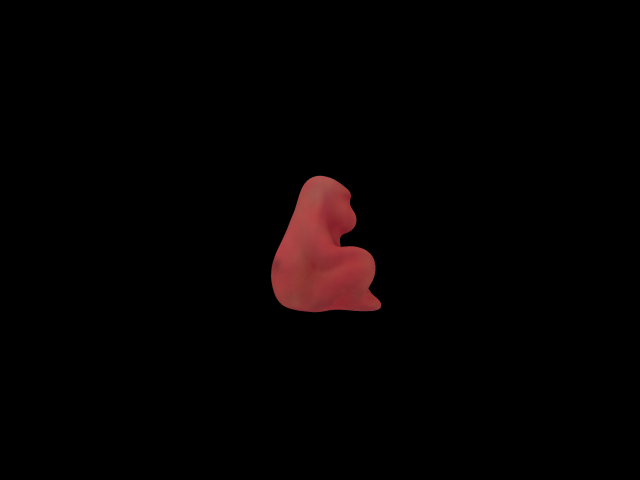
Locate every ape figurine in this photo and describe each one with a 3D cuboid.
[{"bbox_3d":[0.004,0.001,0.400,0.076,0.092,0.078,-1,7,-4],"label":"ape figurine"}]
